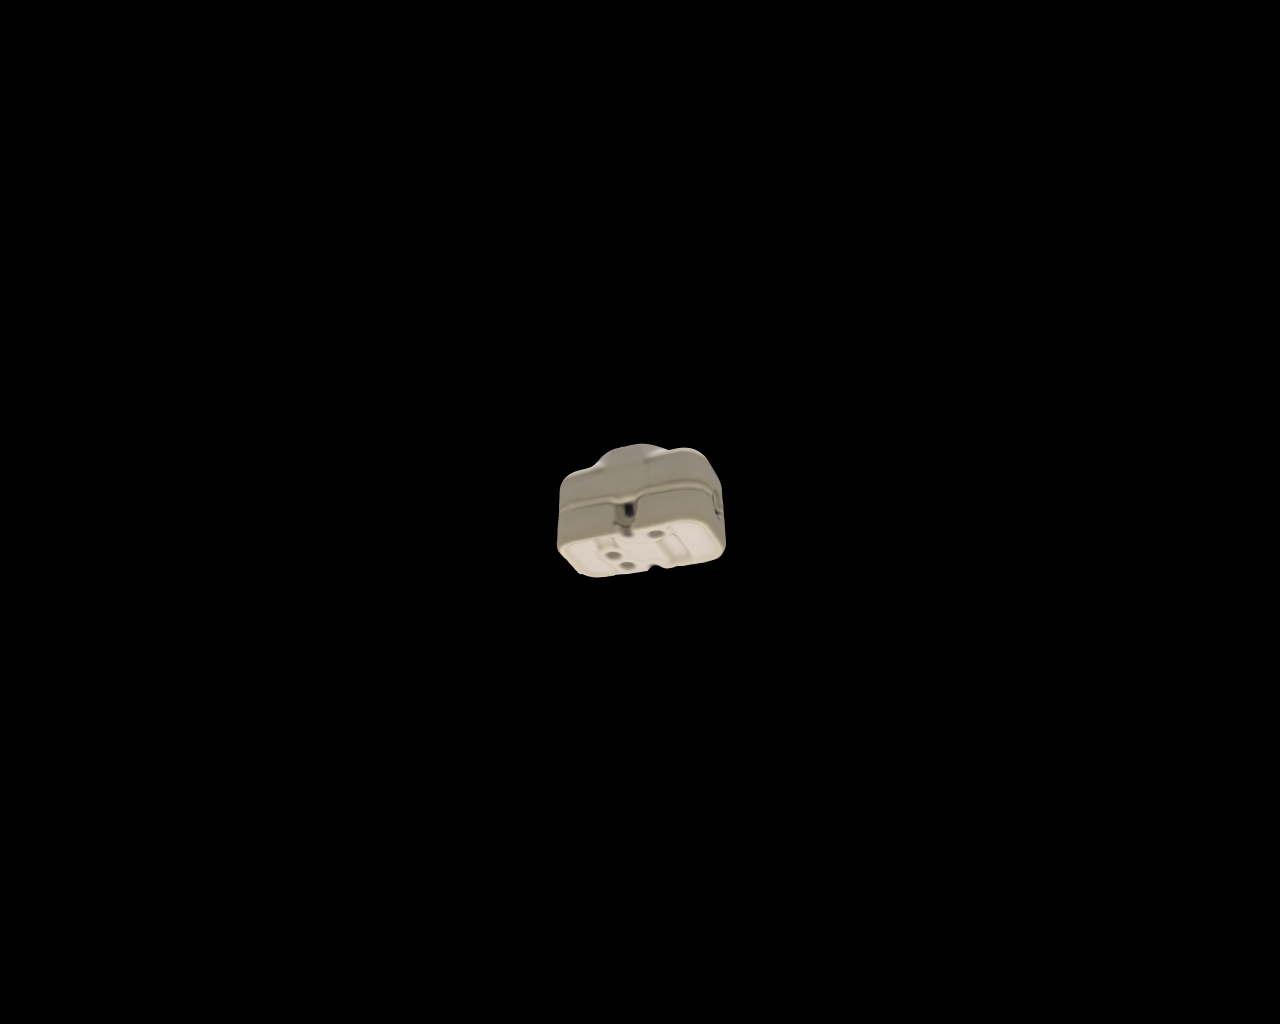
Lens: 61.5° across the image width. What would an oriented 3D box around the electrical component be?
[{"bbox_3d":[0.001,-0.003,0.650,0.095,0.059,0.053,-11,-32,18],"label":"electrical component"}]
